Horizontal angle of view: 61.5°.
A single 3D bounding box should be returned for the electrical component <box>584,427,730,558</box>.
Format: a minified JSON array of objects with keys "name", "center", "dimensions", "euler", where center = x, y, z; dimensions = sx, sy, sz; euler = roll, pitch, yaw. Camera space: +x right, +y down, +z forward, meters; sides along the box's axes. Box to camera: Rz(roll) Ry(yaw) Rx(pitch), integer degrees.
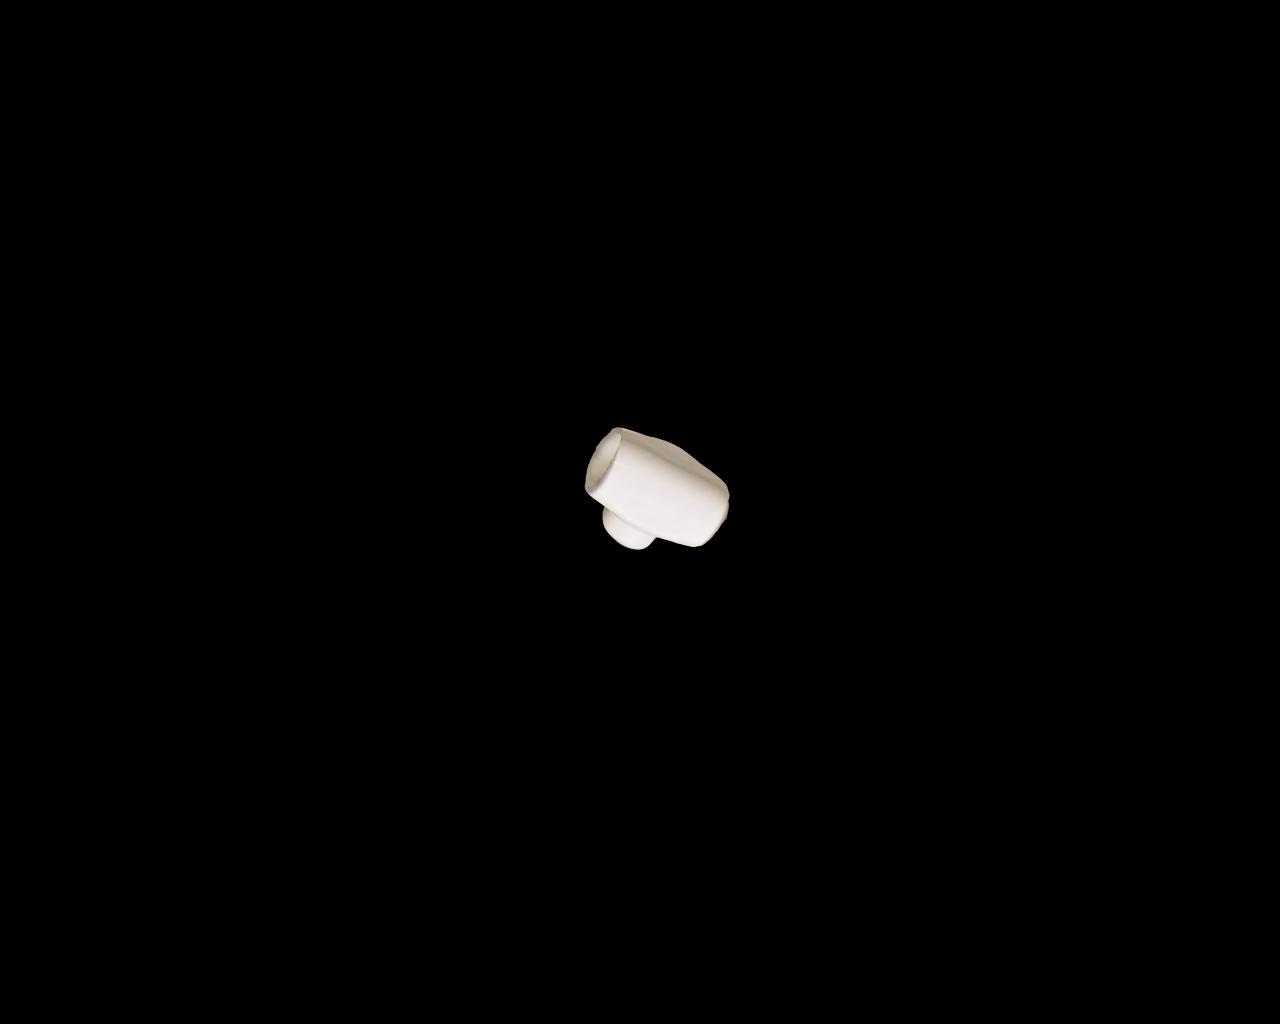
[{"name":"electrical component","center":[0.001,-0.003,0.650],"dimensions":[0.077,0.079,0.044],"euler":[27,33,-19]}]
